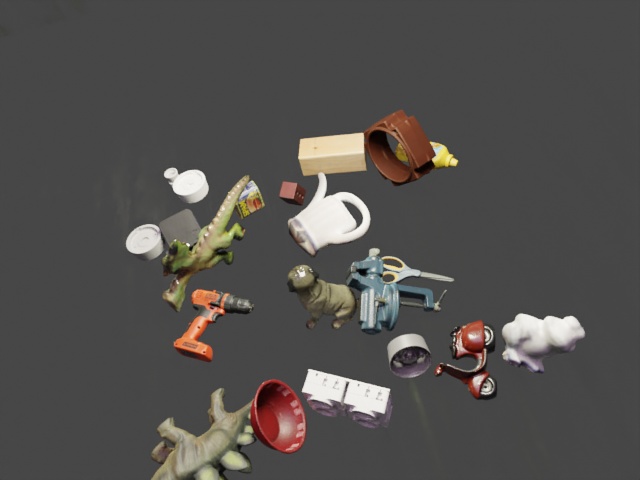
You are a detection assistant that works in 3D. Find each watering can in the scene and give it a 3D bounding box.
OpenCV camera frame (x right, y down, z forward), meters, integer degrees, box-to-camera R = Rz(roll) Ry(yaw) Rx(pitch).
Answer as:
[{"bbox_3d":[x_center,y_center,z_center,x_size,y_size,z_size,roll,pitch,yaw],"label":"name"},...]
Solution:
[{"bbox_3d":[0.005,-0.076,1.512,0.225,0.102,0.354,-31,39,-9],"label":"watering can"}]

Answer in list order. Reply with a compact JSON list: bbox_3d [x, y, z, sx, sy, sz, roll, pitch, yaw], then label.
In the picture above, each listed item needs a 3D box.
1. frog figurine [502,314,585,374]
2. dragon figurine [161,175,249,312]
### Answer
[{"bbox_3d":[0.490,0.208,1.139,0.137,0.157,0.125,33,27,-4],"label":"frog figurine"},{"bbox_3d":[-0.324,0.015,1.388,0.123,0.404,0.245,29,23,13],"label":"dragon figurine"}]
